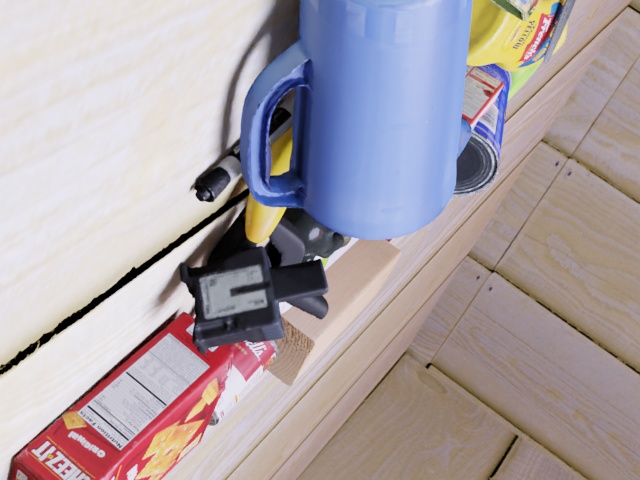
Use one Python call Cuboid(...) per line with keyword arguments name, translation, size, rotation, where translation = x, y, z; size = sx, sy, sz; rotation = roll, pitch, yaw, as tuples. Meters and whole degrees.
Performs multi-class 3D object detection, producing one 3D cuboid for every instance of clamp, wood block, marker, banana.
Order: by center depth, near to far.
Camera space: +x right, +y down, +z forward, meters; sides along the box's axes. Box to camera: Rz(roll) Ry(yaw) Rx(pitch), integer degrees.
Cuboid(name="marker", translation=(-0.054, -0.069, 0.818), size=(0.121, 0.020, 0.020), rotation=(-47, 167, -31))
Cuboid(name="banana", translation=(-0.001, -0.082, 0.895), size=(0.197, 0.069, 0.037), rotation=(-43, -156, -20))
Cuboid(name="clamp", translation=(-0.068, 0.043, 0.981), size=(0.164, 0.036, 0.210), rotation=(-24, 148, -14))
Cuboid(name="wood block", translation=(-0.002, 0.066, 1.262), size=(0.205, 0.091, 0.090), rotation=(-43, 165, -46))

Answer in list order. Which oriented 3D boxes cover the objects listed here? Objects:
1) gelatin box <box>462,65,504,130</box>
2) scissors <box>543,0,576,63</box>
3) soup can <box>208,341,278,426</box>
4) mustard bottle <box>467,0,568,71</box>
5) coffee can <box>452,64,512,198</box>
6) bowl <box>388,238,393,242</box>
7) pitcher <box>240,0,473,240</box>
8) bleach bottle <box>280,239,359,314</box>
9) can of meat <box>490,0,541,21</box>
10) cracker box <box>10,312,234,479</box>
Cuboid(name="gelatin box", translation=(0.131, -0.144, 1.058), size=(0.089, 0.073, 0.030), rotation=(-50, 167, -41))
Cuboid(name="scissors", translation=(0.258, -0.280, 1.055), size=(0.202, 0.016, 0.096), rotation=(-61, 148, 1))
Cuboid(name="soup can", translation=(-0.101, 0.135, 1.118), size=(0.102, 0.068, 0.068), rotation=(-47, 167, -27))
Cuboid(name="mustard bottle", translation=(0.206, -0.220, 1.098), size=(0.191, 0.058, 0.096), rotation=(-5, 131, -55))
Cuboid(name="coffee can", translation=(0.147, -0.130, 1.141), size=(0.103, 0.103, 0.140), rotation=(113, -6, -49))
Cuboid(name="bowl", translation=(0.082, -0.040, 1.392), size=(0.162, 0.055, 0.162), rotation=(-51, 168, -15))
Cuboid(name="pitcher", translation=(0.032, -0.114, 0.746), size=(0.243, 0.145, 0.149), rotation=(90, 24, -56))
Cuboid(name="bleach bottle", translation=(-0.007, 0.001, 1.123), size=(0.250, 0.068, 0.103), rotation=(-45, 165, -29))
Cuboid(name="can of meat", translation=(0.185, -0.245, 0.946), size=(0.084, 0.057, 0.102), rotation=(-54, 173, 10))
Cuboid(name="cracker box", translation=(-0.177, 0.186, 0.941), size=(0.213, 0.072, 0.164), rotation=(-43, 164, -43))
